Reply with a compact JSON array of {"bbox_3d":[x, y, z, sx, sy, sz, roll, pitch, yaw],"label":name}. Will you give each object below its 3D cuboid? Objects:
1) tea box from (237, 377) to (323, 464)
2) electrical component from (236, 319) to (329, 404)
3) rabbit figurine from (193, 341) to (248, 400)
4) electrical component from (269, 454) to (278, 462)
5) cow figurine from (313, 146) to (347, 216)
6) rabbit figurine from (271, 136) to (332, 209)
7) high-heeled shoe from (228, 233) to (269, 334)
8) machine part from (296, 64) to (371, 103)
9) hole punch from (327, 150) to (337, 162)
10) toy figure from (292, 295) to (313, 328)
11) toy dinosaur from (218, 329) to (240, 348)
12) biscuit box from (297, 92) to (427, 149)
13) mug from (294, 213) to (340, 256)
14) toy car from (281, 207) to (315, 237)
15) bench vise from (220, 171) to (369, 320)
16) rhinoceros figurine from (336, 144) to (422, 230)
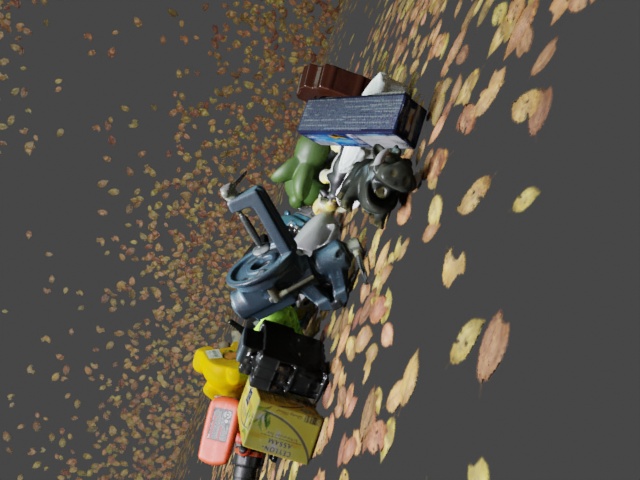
[{"bbox_3d":[-0.065,0.258,0.794,0.169,0.098,0.068,173,116,-80],"label":"tea box"},{"bbox_3d":[-0.058,0.177,0.805,0.115,0.134,0.058,-110,41,-71],"label":"electrical component"},{"bbox_3d":[-0.180,0.314,1.103,0.163,0.122,0.173,30,117,50],"label":"rabbit figurine"},{"bbox_3d":[-0.079,0.308,0.913,0.075,0.048,0.119,153,137,-76],"label":"electrical component"},{"bbox_3d":[0.040,-0.110,1.021,0.098,0.068,0.167,-125,55,-70],"label":"cow figurine"},{"bbox_3d":[-0.029,-0.154,1.097,0.159,0.121,0.170,-46,-18,-31],"label":"rabbit figurine"},{"bbox_3d":[-0.112,0.119,1.130,0.086,0.145,0.249,-11,51,41],"label":"high-heeled shoe"},{"bbox_3d":[0.034,-0.303,1.116,0.179,0.179,0.056,-176,103,-79],"label":"machine part"},{"bbox_3d":[0.020,-0.188,1.244,0.116,0.092,0.142,58,135,28],"label":"hole punch"},{"bbox_3d":[-0.061,0.119,1.018,0.082,0.089,0.180,-29,-24,-29],"label":"toy figure"},{"bbox_3d":[-0.183,0.323,1.286,0.471,0.105,0.198,138,142,-59],"label":"toy dinosaur"},{"bbox_3d":[0.056,-0.176,0.800,0.203,0.059,0.062,13,83,45],"label":"biscuit box"},{"bbox_3d":[-0.002,-0.003,1.007,0.109,0.081,0.107,-38,22,52],"label":"mug"},{"bbox_3d":[-0.033,-0.023,1.144,0.103,0.109,0.162,-49,14,-15],"label":"toy car"},{"bbox_3d":[-0.058,0.012,0.796,0.224,0.240,0.129,-22,22,17],"label":"bench vise"},{"bbox_3d":[0.083,-0.078,0.743,0.112,0.073,0.190,-59,9,3],"label":"rhinoceros figurine"}]
